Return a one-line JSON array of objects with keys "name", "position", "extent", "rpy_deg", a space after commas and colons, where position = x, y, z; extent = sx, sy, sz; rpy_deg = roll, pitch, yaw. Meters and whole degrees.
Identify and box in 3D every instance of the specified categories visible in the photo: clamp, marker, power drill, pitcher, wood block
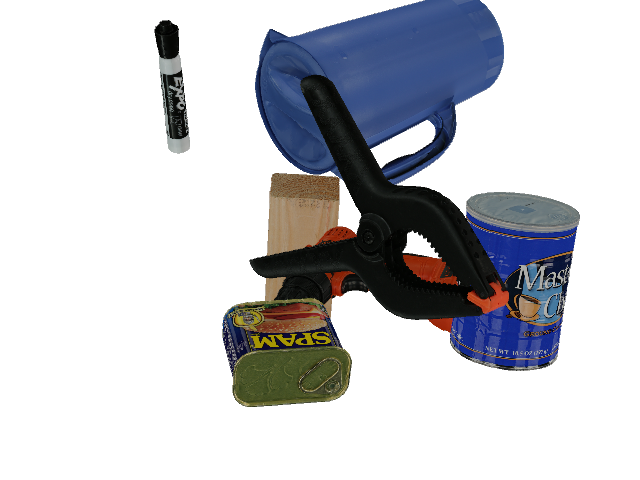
[{"name": "clamp", "position": [0.042, -0.016, 0.751], "extent": [0.210, 0.165, 0.036], "rpy_deg": [25, 26, 33]}, {"name": "marker", "position": [-0.119, -0.123, 0.858], "extent": [0.020, 0.121, 0.020], "rpy_deg": [0, 43, 0]}, {"name": "power drill", "position": [0.057, 0.047, 1.124], "extent": [0.188, 0.057, 0.184], "rpy_deg": [9, 31, 20]}, {"name": "pitcher", "position": [0.071, -0.157, 1.059], "extent": [0.242, 0.149, 0.145], "rpy_deg": [-25, 30, -31]}, {"name": "wood block", "position": [-0.026, 0.025, 1.402], "extent": [0.090, 0.206, 0.091], "rpy_deg": [4, 24, -2]}]

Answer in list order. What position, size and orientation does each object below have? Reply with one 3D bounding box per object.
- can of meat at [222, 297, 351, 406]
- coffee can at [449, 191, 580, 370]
[{"name": "can of meat", "position": [-0.032, 0.095, 0.934], "extent": [0.102, 0.057, 0.084], "rpy_deg": [-2, 30, -13]}, {"name": "coffee can", "position": [0.179, 0.036, 0.993], "extent": [0.103, 0.140, 0.103], "rpy_deg": [4, 19, -2]}]
